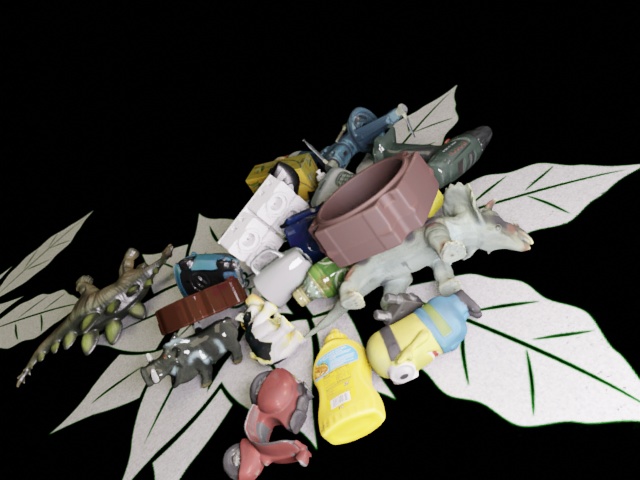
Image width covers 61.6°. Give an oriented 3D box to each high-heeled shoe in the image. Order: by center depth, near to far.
[{"bbox_3d":[-0.153,-0.084,1.266,0.249,0.145,0.086,-23,35,10],"label":"high-heeled shoe"}]

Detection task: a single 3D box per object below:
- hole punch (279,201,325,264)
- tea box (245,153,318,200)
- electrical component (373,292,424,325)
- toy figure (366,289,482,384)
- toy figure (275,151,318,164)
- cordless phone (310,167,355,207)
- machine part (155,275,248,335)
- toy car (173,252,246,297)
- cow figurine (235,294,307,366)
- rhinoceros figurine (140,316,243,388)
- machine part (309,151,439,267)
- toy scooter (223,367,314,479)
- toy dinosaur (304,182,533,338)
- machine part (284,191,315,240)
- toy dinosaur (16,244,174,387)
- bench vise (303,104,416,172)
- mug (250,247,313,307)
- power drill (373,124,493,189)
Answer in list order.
[{"bbox_3d":[-0.002,-0.003,1.080,0.142,0.115,0.092,-20,44,23],"label":"hole punch"},{"bbox_3d":[-0.085,-0.145,1.330,0.170,0.098,0.068,-10,40,31],"label":"tea box"},{"bbox_3d":[0.130,0.109,0.836,0.063,0.094,0.021,-60,35,25],"label":"electrical component"},{"bbox_3d":[0.154,0.142,0.805,0.180,0.082,0.089,-38,36,-4],"label":"toy figure"},{"bbox_3d":[-0.077,-0.202,1.433,0.155,0.057,0.064,-5,5,37],"label":"toy figure"},{"bbox_3d":[0.084,-0.086,1.143,0.184,0.088,0.146,3,47,32],"label":"cordless phone"},{"bbox_3d":[-0.234,0.128,1.056,0.179,0.056,0.179,-24,-2,-1],"label":"machine part"},{"bbox_3d":[-0.232,0.069,1.182,0.162,0.109,0.103,-8,23,18],"label":"toy car"},{"bbox_3d":[-0.107,0.167,0.994,0.098,0.068,0.168,-47,36,-10],"label":"cow figurine"},{"bbox_3d":[-0.235,0.214,0.995,0.190,0.111,0.073,-29,36,-9],"label":"rhinoceros figurine"},{"bbox_3d":[0.091,-0.058,0.922,0.201,0.087,0.201,-23,24,37],"label":"machine part"},{"bbox_3d":[-0.059,0.279,0.809,0.135,0.075,0.184,-5,46,35],"label":"toy scooter"},{"bbox_3d":[0.144,0.029,0.920,0.405,0.131,0.192,-22,29,20],"label":"toy dinosaur"},{"bbox_3d":[-0.030,-0.056,1.231,0.084,0.039,0.139,-15,39,38],"label":"machine part"},{"bbox_3d":[-0.536,0.168,1.297,0.471,0.105,0.199,-38,38,0],"label":"toy dinosaur"},{"bbox_3d":[0.102,-0.248,1.272,0.241,0.128,0.223,-23,11,45],"label":"bench vise"},{"bbox_3d":[-0.074,0.057,1.046,0.107,0.109,0.081,-42,10,8],"label":"mug"},{"bbox_3d":[0.228,-0.187,1.119,0.208,0.085,0.232,18,44,25],"label":"power drill"}]
